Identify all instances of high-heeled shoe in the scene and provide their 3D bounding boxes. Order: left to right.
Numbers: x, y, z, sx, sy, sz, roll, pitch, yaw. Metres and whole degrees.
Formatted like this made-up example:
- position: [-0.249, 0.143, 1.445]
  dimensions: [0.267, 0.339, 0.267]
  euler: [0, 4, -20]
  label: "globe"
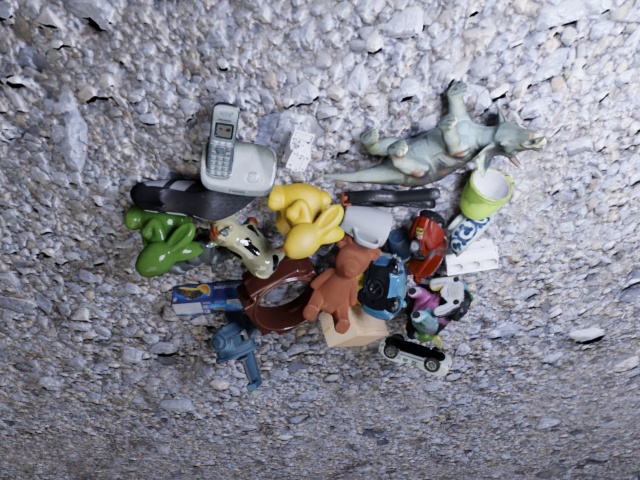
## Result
- position: [-0.265, -0.097, 1.134]
  dimensions: [0.249, 0.145, 0.086]
  euler: [-8, 112, -33]
  label: "high-heeled shoe"

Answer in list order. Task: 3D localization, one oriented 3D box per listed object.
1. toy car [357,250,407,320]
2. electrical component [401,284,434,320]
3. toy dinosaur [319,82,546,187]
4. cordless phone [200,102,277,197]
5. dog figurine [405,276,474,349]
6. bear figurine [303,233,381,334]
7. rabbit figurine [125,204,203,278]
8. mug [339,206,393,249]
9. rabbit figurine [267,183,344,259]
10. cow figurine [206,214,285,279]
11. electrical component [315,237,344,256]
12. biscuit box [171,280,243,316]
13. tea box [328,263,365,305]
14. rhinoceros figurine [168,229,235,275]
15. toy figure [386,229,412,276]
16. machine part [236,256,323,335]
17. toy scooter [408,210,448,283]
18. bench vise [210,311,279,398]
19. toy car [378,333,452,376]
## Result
- position: [0.161, 0.105, 1.287]
  dimensions: [0.109, 0.161, 0.103]
  euler: [11, -173, 37]
  label: "toy car"
- position: [0.292, 0.176, 1.477]
  dimensions: [0.134, 0.058, 0.114]
  euler: [6, 136, -11]
  label: "electrical component"
- position: [0.216, -0.164, 1.044]
  dimensions: [0.405, 0.131, 0.192]
  euler: [-19, 136, 26]
  label: "toy dinosaur"
- position: [-0.148, -0.176, 1.024]
  dimensions: [0.147, 0.089, 0.184]
  euler: [7, 134, -12]
  label: "cordless phone"
- position: [0.306, 0.197, 1.383]
  dimensions: [0.192, 0.108, 0.219]
  euler: [-18, 142, 11]
  label: "dog figurine"
- position: [0.053, 0.095, 1.233]
  dimensions: [0.120, 0.132, 0.195]
  euler: [26, 119, -8]
  label: "bear figurine"
- position: [-0.334, 0.011, 1.155]
  dimensions: [0.159, 0.170, 0.121]
  euler: [-6, 139, 4]
  label: "rabbit figurine"
- position: [0.096, -0.029, 1.197]
  dimensions: [0.107, 0.109, 0.080]
  euler: [19, 140, -6]
  label: "mug"
- position: [-0.030, -0.028, 1.133]
  dimensions: [0.162, 0.173, 0.121]
  euler: [0, 135, 2]
  label: "rabbit figurine"
- position: [-0.173, 0.008, 1.191]
  dimensions: [0.085, 0.127, 0.194]
  euler: [-35, 106, 27]
  label: "cow figurine"
- position: [-0.003, -0.004, 1.236]
  dimensions: [0.047, 0.075, 0.119]
  euler: [28, 126, -31]
  label: "electrical component"
- position: [-0.281, 0.150, 1.402]
  dimensions: [0.203, 0.063, 0.059]
  euler: [-5, 138, 1]
  label: "biscuit box"
- position: [0.111, 0.108, 1.376]
  dimensions: [0.169, 0.068, 0.098]
  euler: [32, 128, -33]
  label: "tea box"
- position: [-0.282, 0.037, 1.264]
  dimensions: [0.190, 0.073, 0.112]
  euler: [-16, 136, 15]
  label: "rhinoceros figurine"
- position: [0.204, 0.034, 1.306]
  dimensions: [0.058, 0.064, 0.154]
  euler: [-44, 142, -11]
  label: "toy figure"
- position: [-0.089, 0.136, 1.339]
  dimensions: [0.201, 0.087, 0.200]
  euler: [-27, 137, -1]
  label: "machine part"
- position: [0.240, 0.023, 1.228]
  dimensions: [0.075, 0.135, 0.183]
  euler: [23, 163, 31]
  label: "toy scooter"
- position: [-0.203, 0.299, 1.439]
  dimensions: [0.129, 0.240, 0.223]
  euler: [-20, 178, 9]
  label: "bench vise"
- position: [0.257, 0.311, 1.463]
  dimensions: [0.202, 0.073, 0.056]
  euler: [14, 118, 22]
  label: "toy car"
